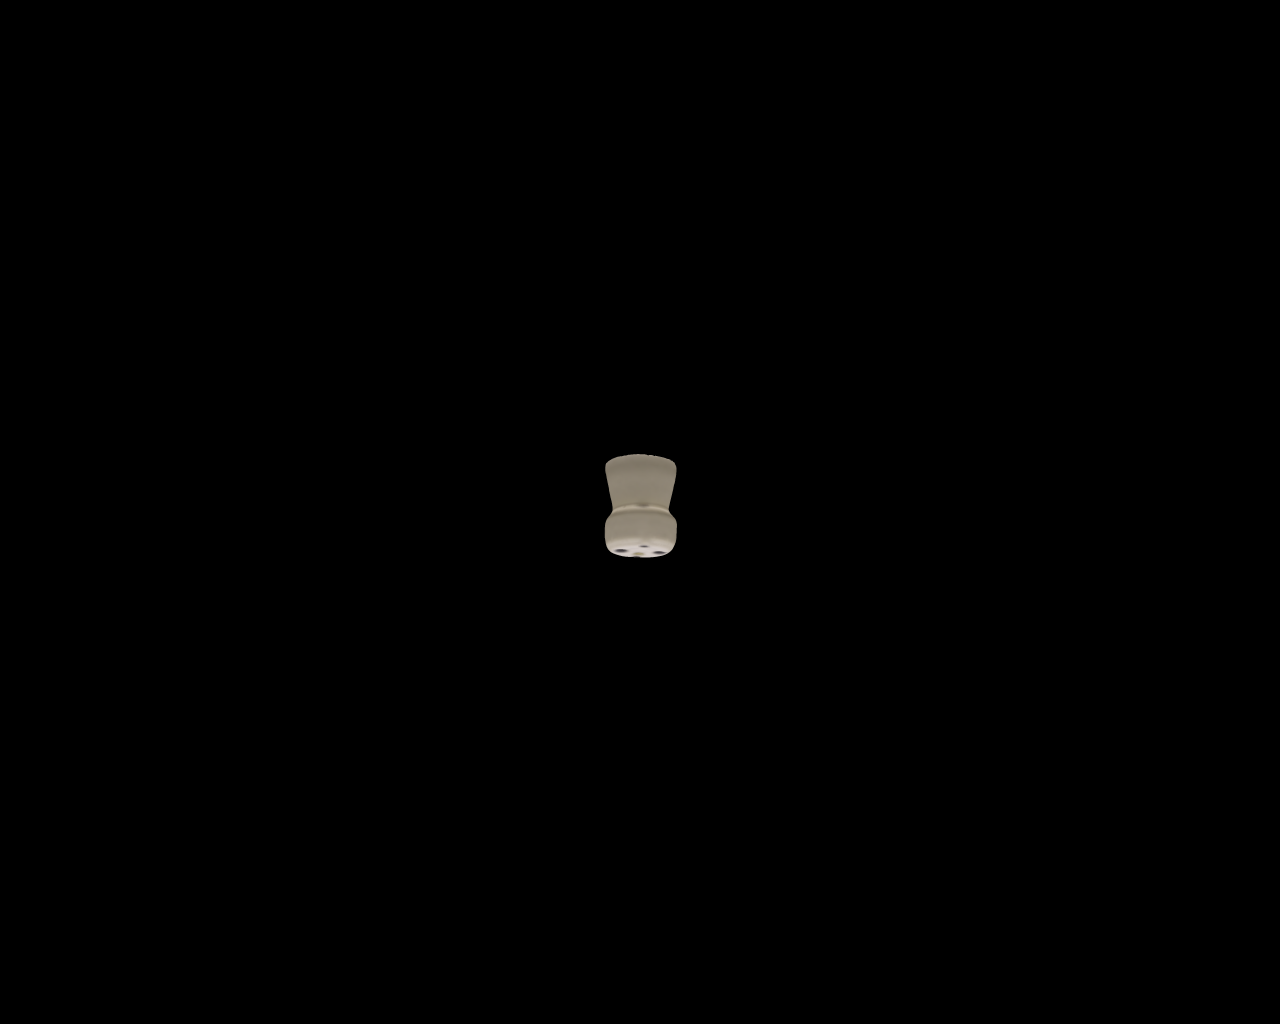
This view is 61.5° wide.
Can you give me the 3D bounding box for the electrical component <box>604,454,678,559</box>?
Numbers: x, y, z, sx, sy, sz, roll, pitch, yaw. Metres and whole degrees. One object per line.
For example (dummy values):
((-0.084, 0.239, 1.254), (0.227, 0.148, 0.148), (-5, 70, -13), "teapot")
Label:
((0.001, -0.003, 0.650), (0.045, 0.055, 0.045), (0, -15, 0), "electrical component")
